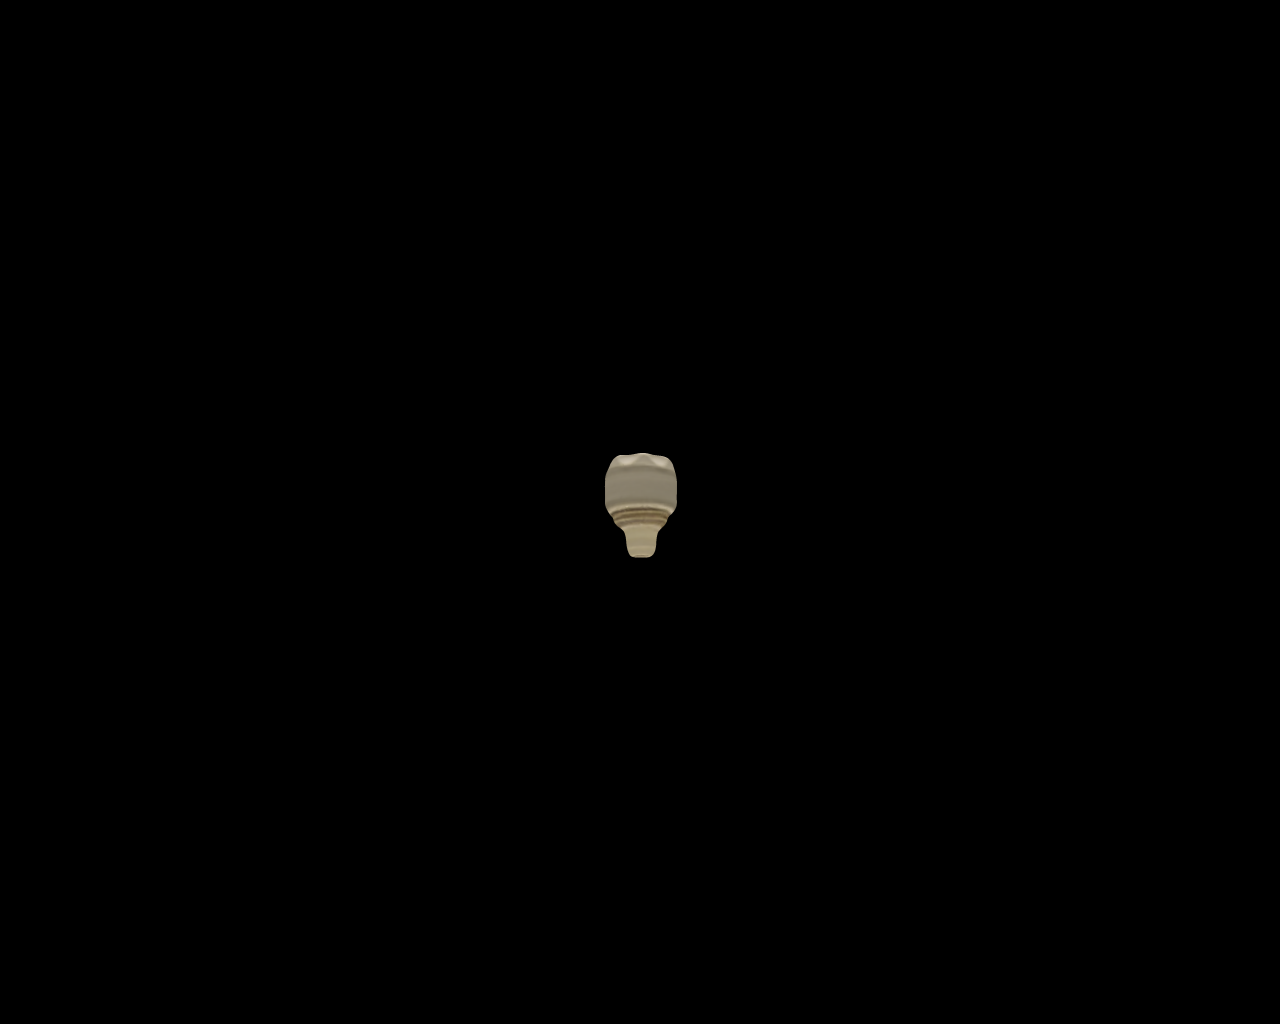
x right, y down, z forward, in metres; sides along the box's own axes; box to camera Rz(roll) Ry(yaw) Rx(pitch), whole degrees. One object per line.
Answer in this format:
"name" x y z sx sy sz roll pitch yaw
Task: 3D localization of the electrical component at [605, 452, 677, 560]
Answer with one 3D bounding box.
"electrical component" 0.001 -0.003 0.650 0.043 0.062 0.043 0 -12 0
